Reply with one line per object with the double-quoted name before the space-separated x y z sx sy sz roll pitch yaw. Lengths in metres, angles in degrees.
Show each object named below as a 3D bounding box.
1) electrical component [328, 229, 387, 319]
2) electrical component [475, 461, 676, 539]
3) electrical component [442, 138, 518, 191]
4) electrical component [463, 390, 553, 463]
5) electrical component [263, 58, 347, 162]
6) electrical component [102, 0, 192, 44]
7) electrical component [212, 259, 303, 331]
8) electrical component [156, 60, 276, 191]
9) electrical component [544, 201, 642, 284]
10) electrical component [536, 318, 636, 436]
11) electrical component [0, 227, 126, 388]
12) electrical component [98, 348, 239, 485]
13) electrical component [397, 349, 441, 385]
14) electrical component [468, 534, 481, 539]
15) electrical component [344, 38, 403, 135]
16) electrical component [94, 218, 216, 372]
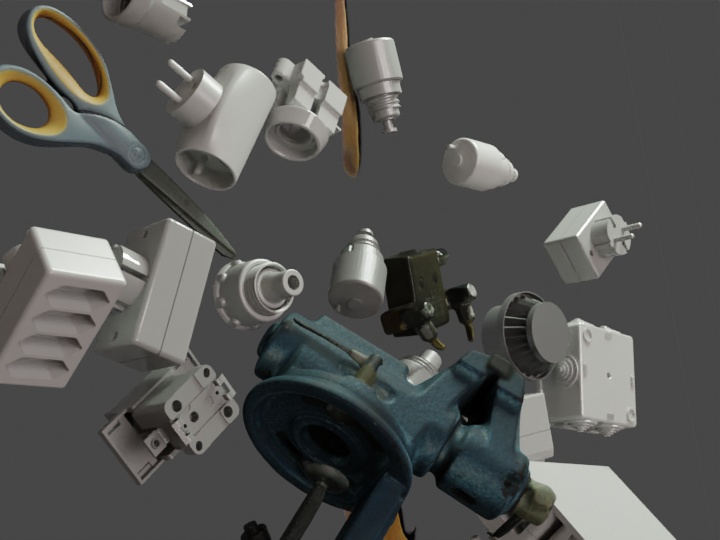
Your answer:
"electrical component" 0.000 0.000 0.792 0.040 0.040 0.078 42 36 -29
"electrical component" 0.176 0.211 0.840 0.105 0.060 0.186 49 17 31
"electrical component" 0.105 -0.087 0.914 0.078 0.040 0.040 8 74 -43
"electrical component" 0.098 0.132 0.838 0.096 0.062 0.061 -4 83 -44
"electrical component" -0.042 -0.112 0.775 0.066 0.048 0.055 39 48 -31
"electrical component" -0.138 -0.172 0.702 0.046 0.040 0.040 20 66 -46
"electrical component" -0.064 0.013 0.711 0.048 0.062 0.048 13 71 -42
"electrical component" -0.102 -0.106 0.716 0.079 0.044 0.077 40 55 -30
"electrical component" 0.222 -0.029 0.986 0.065 0.077 0.047 -46 112 -40
"electrical component" 0.203 0.096 0.957 0.100 0.048 0.099 15 70 -41
"electrical component" -0.179 0.010 0.600 0.047 0.083 0.075 11 34 -42
"electrical component" -0.111 0.086 0.647 0.081 0.064 0.042 -48 114 -40
"electrical component" 0.039 0.084 0.807 0.062 0.043 0.043 -45 111 -42
"electrical component" 0.078 0.241 0.791 0.042 0.064 0.081 -24 97 -44
"electrical component" 0.014 -0.145 0.840 0.040 0.040 0.078 -13 90 -45
"electrical component" -0.139 0.009 0.650 0.076 0.047 0.083 30 61 -36
